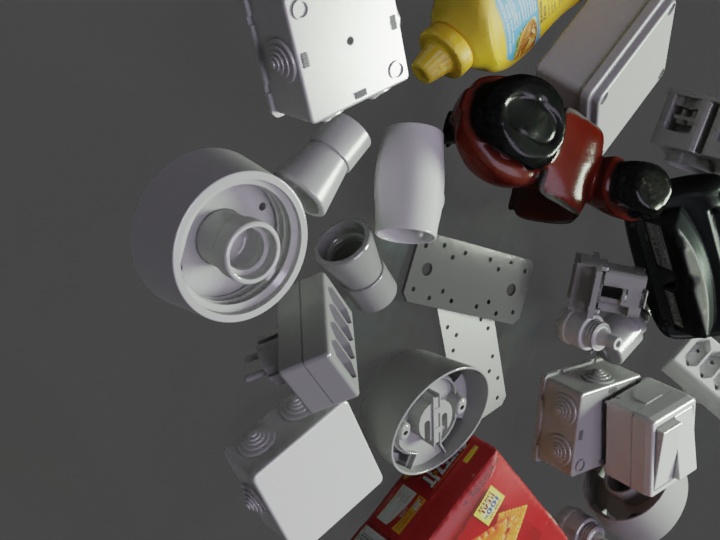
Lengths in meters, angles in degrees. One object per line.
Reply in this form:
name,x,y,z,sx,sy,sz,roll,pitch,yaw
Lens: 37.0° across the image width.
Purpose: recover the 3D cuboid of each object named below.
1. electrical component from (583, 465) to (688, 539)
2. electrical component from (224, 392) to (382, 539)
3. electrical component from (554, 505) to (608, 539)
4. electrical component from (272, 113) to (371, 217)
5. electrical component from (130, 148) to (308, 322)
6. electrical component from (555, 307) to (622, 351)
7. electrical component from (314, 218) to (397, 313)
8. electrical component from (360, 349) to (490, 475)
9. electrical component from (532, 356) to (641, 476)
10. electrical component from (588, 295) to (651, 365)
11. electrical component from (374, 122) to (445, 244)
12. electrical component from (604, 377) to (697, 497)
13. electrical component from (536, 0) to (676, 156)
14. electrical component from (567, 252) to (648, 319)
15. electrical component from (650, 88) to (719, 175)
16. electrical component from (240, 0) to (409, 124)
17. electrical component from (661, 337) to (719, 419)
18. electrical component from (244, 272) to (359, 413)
electrical component,0.267,0.213,1.039,0.099,0.099,0.064,-53,125,-11
electrical component,-0.042,0.143,0.787,0.100,0.048,0.099,-38,127,-22
electrical component,0.218,0.253,1.034,0.035,0.061,0.035,-15,116,-35
electrical component,-0.023,-0.074,0.726,0.065,0.044,0.044,-53,131,-17
electrical component,-0.083,-0.019,0.683,0.108,0.060,0.108,-15,116,-34
electrical component,0.203,0.055,0.947,0.035,0.061,0.035,-16,116,-35
electrical component,0.000,0.000,0.773,0.044,0.044,0.065,-48,135,-15
electrical component,0.051,0.111,0.841,0.099,0.064,0.099,-15,116,-35
electrical component,0.210,0.135,0.992,0.100,0.048,0.099,-11,113,-36
electrical component,0.245,0.052,0.994,0.078,0.040,0.040,-44,129,-18
electrical component,0.040,-0.056,0.776,0.079,0.043,0.077,44,50,-70
electrical component,0.263,0.157,0.967,0.062,0.061,0.096,-22,119,-32
electrical component,0.188,-0.155,0.832,0.108,0.056,0.108,-52,159,-12
electrical component,0.215,0.015,0.931,0.081,0.064,0.042,-53,154,-73
electrical component,0.364,-0.101,0.989,0.186,0.105,0.060,16,96,-42
electrical component,-0.020,-0.150,0.693,0.100,0.048,0.099,-30,124,-27
electrical component,0.350,0.112,1.088,0.047,0.083,0.075,-44,167,-18
electrical component,-0.046,0.056,0.740,0.076,0.083,0.047,-22,129,14
